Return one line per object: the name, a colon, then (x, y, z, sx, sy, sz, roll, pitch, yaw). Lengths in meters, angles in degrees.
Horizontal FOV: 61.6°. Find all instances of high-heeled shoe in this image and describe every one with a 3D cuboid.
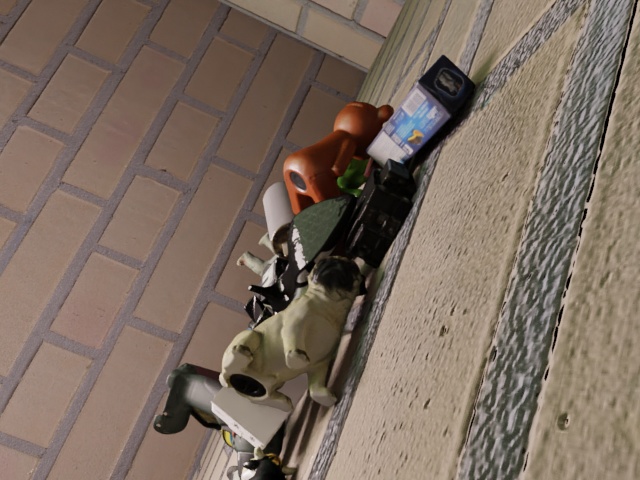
high-heeled shoe: (-0.001, 0.033, 0.819, 0.249, 0.145, 0.086, -40, 54, 25)

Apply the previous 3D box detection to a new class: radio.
radio: (-0.206, 0.343, 1.122, 0.229, 0.131, 0.073, 76, -151, -56)

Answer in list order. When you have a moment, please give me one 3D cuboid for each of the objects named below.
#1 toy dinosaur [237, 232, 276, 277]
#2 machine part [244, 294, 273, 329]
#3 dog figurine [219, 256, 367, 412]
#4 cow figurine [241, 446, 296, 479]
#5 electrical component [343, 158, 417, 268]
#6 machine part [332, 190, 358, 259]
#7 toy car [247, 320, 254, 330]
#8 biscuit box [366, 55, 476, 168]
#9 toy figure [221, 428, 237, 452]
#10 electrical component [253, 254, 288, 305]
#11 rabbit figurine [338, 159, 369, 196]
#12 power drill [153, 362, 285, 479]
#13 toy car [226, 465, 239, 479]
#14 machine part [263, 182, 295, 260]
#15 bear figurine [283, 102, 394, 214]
toy dinosaur: (-0.050, 0.035, 1.217, 0.404, 0.192, 0.131, -46, 1, 44)
machine part: (-0.093, 0.133, 0.895, 0.039, 0.084, 0.139, -31, 5, -8)
dog figurine: (-0.035, 0.109, 0.700, 0.190, 0.173, 0.121, -70, -30, -46)
cow figurine: (-0.068, 0.302, 0.639, 0.098, 0.068, 0.167, -59, 10, 14)
electrical component: (0.083, -0.044, 0.754, 0.115, 0.058, 0.134, -85, 20, -69)
machine part: (-0.002, -0.003, 1.022, 0.201, 0.087, 0.201, -143, 69, -70)
toy car: (-0.135, 0.261, 1.276, 0.161, 0.103, 0.109, 103, -171, -55)
biscuit box: (0.129, -0.159, 0.722, 0.063, 0.059, 0.202, -48, 0, -20)
toy figure: (-0.121, 0.328, 0.922, 0.180, 0.089, 0.082, 130, 164, -73)
electrical component: (-0.079, 0.082, 0.961, 0.119, 0.048, 0.075, 124, 153, -42)
rabbit figurine: (0.066, -0.126, 1.169, 0.159, 0.121, 0.170, -89, 5, -60)
power drill: (-0.147, 0.274, 0.803, 0.086, 0.208, 0.232, 35, -118, -52)
toy car: (-0.149, 0.442, 0.891, 0.073, 0.056, 0.201, -81, 14, -49)
machine part: (-0.057, -0.038, 0.957, 0.079, 0.079, 0.243, -64, 20, 23)
bear figurine: (0.036, -0.132, 0.861, 0.196, 0.120, 0.131, -42, -51, -27)
